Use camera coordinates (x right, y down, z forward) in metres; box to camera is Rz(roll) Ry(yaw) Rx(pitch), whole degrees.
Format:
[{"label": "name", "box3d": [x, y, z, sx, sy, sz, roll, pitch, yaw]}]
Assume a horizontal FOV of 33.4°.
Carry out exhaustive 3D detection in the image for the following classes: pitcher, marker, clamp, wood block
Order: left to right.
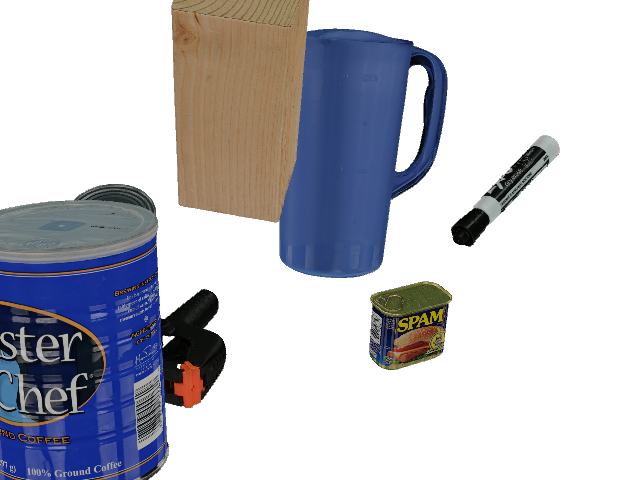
[{"label": "clamp", "box3d": [-0.123, 0.079, 0.833, 0.164, 0.036, 0.210, -10, 16, -30]}, {"label": "wood block", "box3d": [-0.064, -0.122, 0.864, 0.091, 0.090, 0.206, 10, -42, 4]}, {"label": "pitcher", "box3d": [0.029, -0.090, 1.081, 0.149, 0.243, 0.144, 13, 17, 33]}, {"label": "marker", "box3d": [0.132, -0.035, 0.760, 0.020, 0.020, 0.121, 0, 36, 51]}]

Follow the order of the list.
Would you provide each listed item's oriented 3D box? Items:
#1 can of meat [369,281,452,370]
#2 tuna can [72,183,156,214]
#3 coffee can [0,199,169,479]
[{"label": "can of meat", "box3d": [0.111, 0.107, 1.339, 0.101, 0.084, 0.058, -12, 30, -27]}, {"label": "tuna can", "box3d": [-0.202, -0.014, 1.039, 0.086, 0.086, 0.034, 2, -45, -2]}, {"label": "coffee can", "box3d": [-0.138, 0.057, 0.591, 0.103, 0.140, 0.103, -1, 16, 0]}]
